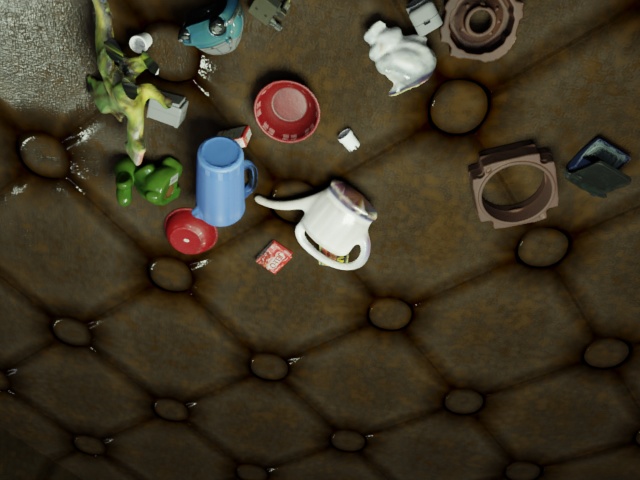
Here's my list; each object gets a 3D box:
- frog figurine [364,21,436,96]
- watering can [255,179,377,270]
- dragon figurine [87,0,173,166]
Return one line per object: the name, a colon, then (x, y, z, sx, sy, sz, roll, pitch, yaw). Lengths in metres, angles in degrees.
frog figurine: (0.177, -0.412, 1.129, 0.138, 0.123, 0.157, -33, 110, -11)
watering can: (0.004, -0.069, 1.380, 0.348, 0.105, 0.221, 39, 111, 1)
dragon figurine: (-0.490, -0.375, 1.205, 0.241, 0.124, 0.407, -13, 104, 41)
